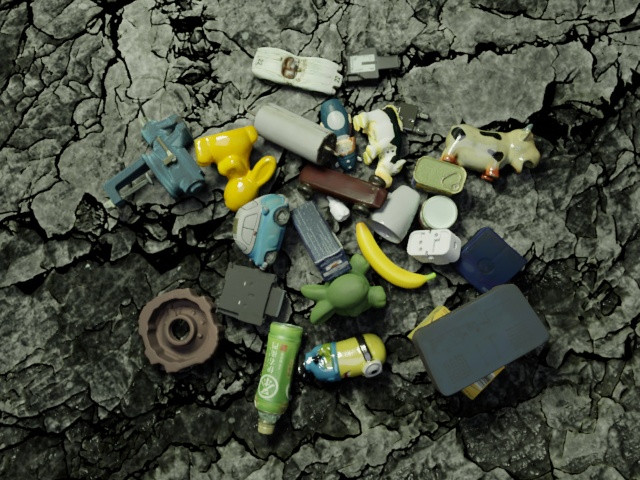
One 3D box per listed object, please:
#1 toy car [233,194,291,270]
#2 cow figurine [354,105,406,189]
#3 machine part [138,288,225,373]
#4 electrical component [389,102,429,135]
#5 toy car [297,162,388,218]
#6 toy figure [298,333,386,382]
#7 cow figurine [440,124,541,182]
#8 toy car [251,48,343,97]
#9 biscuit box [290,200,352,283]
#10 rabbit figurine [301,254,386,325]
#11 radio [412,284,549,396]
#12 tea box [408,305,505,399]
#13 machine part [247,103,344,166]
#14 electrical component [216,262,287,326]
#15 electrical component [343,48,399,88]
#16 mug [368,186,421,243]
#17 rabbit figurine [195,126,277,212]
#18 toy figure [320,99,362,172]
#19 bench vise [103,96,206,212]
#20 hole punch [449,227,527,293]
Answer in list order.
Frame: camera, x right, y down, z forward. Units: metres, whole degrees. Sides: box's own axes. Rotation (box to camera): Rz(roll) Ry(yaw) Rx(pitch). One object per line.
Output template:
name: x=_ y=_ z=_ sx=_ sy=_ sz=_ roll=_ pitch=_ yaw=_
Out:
toy car: x=-0.129 y=-0.025 z=1.111 sx=0.103 sy=0.109 sz=0.161 roll=16 pitch=93 yaw=-20
cow figurine: x=0.139 y=-0.196 z=1.135 sx=0.098 sy=0.068 sz=0.167 roll=-18 pitch=92 yaw=-11
machine part: x=-0.292 y=0.189 z=1.136 sx=0.179 sy=0.056 sz=0.179 roll=-1 pitch=83 yaw=5
electrical component: x=0.186 y=-0.262 z=1.164 sx=0.094 sy=0.021 sz=0.063 roll=16 pitch=86 yaw=5
toy car: x=0.047 y=-0.109 z=1.123 sx=0.202 sy=0.053 sz=0.089 roll=21 pitch=70 yaw=24
toy figure: x=0.046 y=0.241 z=1.095 sx=0.180 sy=0.082 sz=0.089 roll=-6 pitch=86 yaw=6
cow figurine: x=0.359 y=-0.190 z=1.117 sx=0.195 sy=0.085 sz=0.127 roll=17 pitch=92 yaw=6
toy car: x=-0.050 y=-0.367 z=1.174 sx=0.202 sy=0.056 sz=0.073 roll=14 pitch=85 yaw=6
biscuit box: x=-0.002 y=-0.003 z=1.071 sx=0.063 sy=0.203 sz=0.059 roll=-29 pitch=127 yaw=0
rabbit figurine: x=0.044 y=0.097 z=1.063 sx=0.159 sy=0.170 sz=0.121 roll=-19 pitch=83 yaw=1
radio: x=0.298 y=0.185 z=1.020 sx=0.230 sy=0.073 sz=0.131 roll=-28 pitch=82 yaw=-4
tea box: x=0.272 y=0.224 z=1.085 sx=0.098 sy=0.068 sz=0.170 roll=-43 pitch=82 yaw=-3
machine part: x=-0.052 y=-0.223 z=1.129 sx=0.243 sy=0.079 sz=0.079 roll=28 pitch=87 yaw=21
electrical component: x=-0.141 y=0.116 z=1.132 sx=0.134 sy=0.058 sz=0.114 roll=14 pitch=87 yaw=6
electrical component: x=0.109 y=-0.376 z=1.168 sx=0.119 sy=0.047 sz=0.074 roll=-7 pitch=84 yaw=3
mug: x=0.153 y=-0.064 z=1.124 sx=0.110 sy=0.080 sz=0.107 roll=35 pitch=77 yaw=15
rabbit figurine: x=-0.172 y=-0.149 z=1.149 sx=0.162 sy=0.122 sz=0.173 roll=-11 pitch=98 yaw=-6
toy figure: x=0.042 y=-0.222 z=1.154 sx=0.064 sy=0.058 sz=0.154 roll=-20 pitch=84 yaw=31
bench vise: x=-0.367 y=-0.155 z=1.145 sx=0.240 sy=0.129 sz=0.223 roll=-37 pitch=84 yaw=-7
hole punch: x=0.341 y=0.043 z=1.091 sx=0.142 sy=0.092 sz=0.116 roll=43 pitch=92 yaw=3
